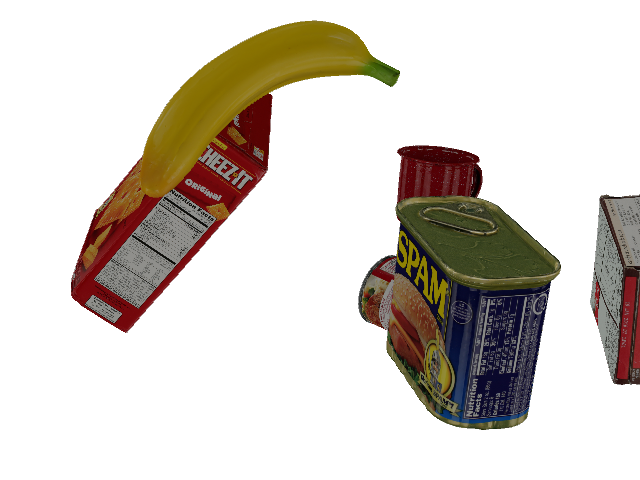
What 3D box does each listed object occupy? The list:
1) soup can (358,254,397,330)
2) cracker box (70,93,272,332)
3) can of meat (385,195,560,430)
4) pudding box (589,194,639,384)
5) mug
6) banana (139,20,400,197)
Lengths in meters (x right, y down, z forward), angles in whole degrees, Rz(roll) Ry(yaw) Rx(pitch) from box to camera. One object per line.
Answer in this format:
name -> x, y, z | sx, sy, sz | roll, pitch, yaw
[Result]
soup can -> 0.094, 0.061, 0.968 | 0.102, 0.068, 0.068 | 24, 15, 38
cracker box -> -0.136, -0.044, 0.979 | 0.072, 0.214, 0.164 | 34, 24, -19
can of meat -> 0.072, 0.034, 0.537 | 0.057, 0.084, 0.102 | -3, 24, -16
pudding box -> 0.211, 0.031, 0.723 | 0.039, 0.090, 0.113 | 0, 27, 4
mug -> 0.139, -0.060, 1.222 | 0.117, 0.081, 0.093 | -9, 22, -38
banana -> -0.042, -0.096, 0.685 | 0.197, 0.070, 0.037 | -29, -23, -22
